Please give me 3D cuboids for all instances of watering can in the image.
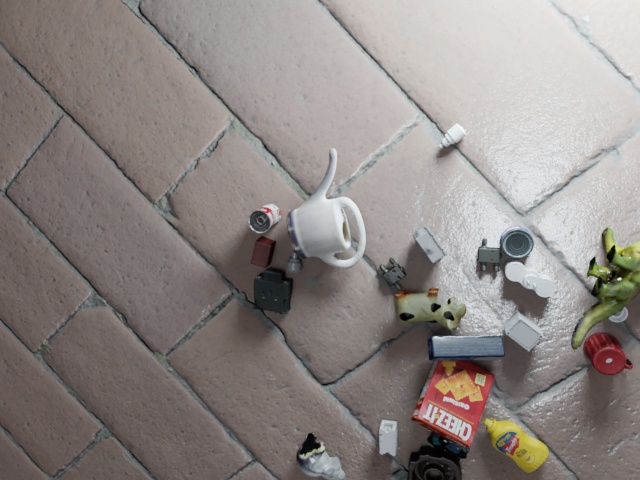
[{"bbox_3d":[0.004,-0.074,1.478,0.223,0.345,0.105,-13,11,18],"label":"watering can"}]

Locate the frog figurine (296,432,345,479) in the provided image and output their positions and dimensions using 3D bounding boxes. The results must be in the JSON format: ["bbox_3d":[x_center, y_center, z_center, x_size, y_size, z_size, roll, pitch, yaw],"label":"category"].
[{"bbox_3d":[0.000,0.729,1.667,0.136,0.158,0.125,-10,23,50],"label":"frog figurine"}]

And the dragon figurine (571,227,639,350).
[{"bbox_3d":[0.805,0.114,1.296,0.243,0.408,0.123,17,7,3],"label":"dragon figurine"}]
